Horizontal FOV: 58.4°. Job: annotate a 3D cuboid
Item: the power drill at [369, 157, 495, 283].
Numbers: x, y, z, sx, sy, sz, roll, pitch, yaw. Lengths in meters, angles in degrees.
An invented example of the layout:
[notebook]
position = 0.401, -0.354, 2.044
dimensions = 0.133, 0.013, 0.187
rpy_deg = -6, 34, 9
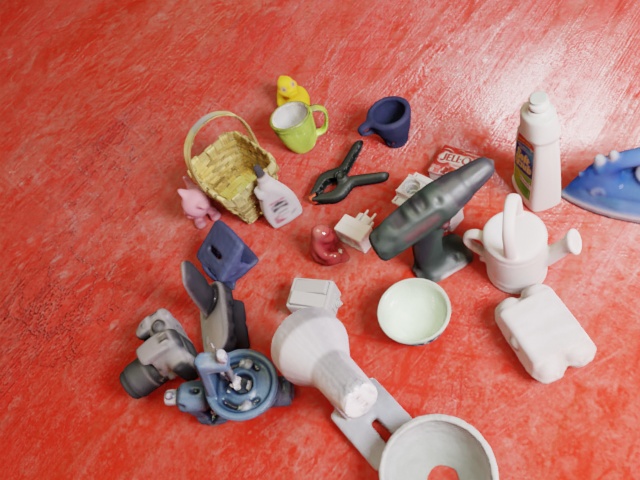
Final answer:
[power drill]
position = 0.198, -0.021, 0.966
dimensions = 0.229, 0.209, 0.075
rpy_deg = -31, 53, 0

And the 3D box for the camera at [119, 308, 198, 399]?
[camera]
position = -0.313, 0.218, 1.073
dimensions = 0.137, 0.101, 0.142
rpy_deg = -37, 53, -5

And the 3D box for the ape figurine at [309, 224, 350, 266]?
[ape figurine]
position = 0.010, 0.004, 1.094
dimensions = 0.076, 0.092, 0.078
rpy_deg = -4, 58, 19

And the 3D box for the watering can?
[watering can]
position = 0.319, -0.001, 0.916
dimensions = 0.172, 0.194, 0.101
rpy_deg = -13, 55, 13

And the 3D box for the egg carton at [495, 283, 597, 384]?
[egg carton]
position = 0.345, 0.144, 0.891
dimensions = 0.107, 0.070, 0.150
rpy_deg = -29, 53, 1

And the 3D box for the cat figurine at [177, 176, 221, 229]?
[cat figurine]
position = -0.270, -0.088, 1.244
dimensions = 0.067, 0.118, 0.127
rpy_deg = -28, 53, 2

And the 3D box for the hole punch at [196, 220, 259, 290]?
[hole punch]
position = -0.195, 0.030, 1.155
dimensions = 0.101, 0.091, 0.108
rpy_deg = -43, 54, -10

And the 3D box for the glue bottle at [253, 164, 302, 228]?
[glue bottle]
position = -0.096, -0.094, 1.147
dimensions = 0.078, 0.173, 0.037
rpy_deg = -34, 53, -3

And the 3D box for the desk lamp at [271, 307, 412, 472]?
[desk lamp]
position = 0.038, 0.220, 0.868
dimensions = 0.118, 0.214, 0.202
rpy_deg = -42, 54, -9

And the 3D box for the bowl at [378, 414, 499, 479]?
[bowl]
position = 0.173, 0.343, 0.824
dimensions = 0.167, 0.075, 0.167
rpy_deg = -10, 56, 15

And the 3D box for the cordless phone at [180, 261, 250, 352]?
[cordless phone]
position = -0.207, 0.130, 1.037
dimensions = 0.094, 0.185, 0.147
rpy_deg = -23, 53, 6

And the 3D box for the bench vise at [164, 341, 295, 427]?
[bench vise]
position = -0.166, 0.244, 0.926
dimensions = 0.207, 0.220, 0.121
rpy_deg = -27, 53, 2

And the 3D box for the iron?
[iron]
position = 0.534, -0.108, 0.937
dimensions = 0.257, 0.142, 0.119
rpy_deg = 3, 60, 23

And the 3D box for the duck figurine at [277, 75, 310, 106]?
[duck figurine]
position = -0.075, -0.355, 1.362
dimensions = 0.077, 0.086, 0.104
rpy_deg = -33, 53, -2

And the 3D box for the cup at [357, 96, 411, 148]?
[cup]
position = 0.140, -0.231, 1.195
dimensions = 0.117, 0.095, 0.091
rpy_deg = -28, 53, 2
